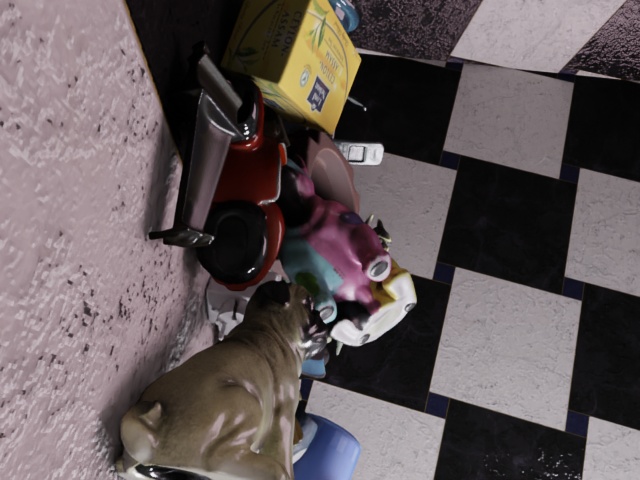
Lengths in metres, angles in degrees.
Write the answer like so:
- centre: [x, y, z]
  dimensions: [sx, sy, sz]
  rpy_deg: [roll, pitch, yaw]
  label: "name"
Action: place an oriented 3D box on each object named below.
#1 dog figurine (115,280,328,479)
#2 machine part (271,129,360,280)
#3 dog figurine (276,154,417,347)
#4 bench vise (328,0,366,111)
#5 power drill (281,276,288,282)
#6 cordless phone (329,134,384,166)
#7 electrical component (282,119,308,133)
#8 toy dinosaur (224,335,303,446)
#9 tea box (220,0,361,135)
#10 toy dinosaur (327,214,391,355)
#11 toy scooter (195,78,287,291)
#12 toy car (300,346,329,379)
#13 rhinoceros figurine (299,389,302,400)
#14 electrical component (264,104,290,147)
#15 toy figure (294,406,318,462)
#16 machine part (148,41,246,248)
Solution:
- centre: [-0.066, 0.094, 0.415]
  dimensions: [0.172, 0.121, 0.190]
  rpy_deg: [67, 23, -51]
  label: "dog figurine"
- centre: [-0.015, -0.041, 0.780]
  dimensions: [0.201, 0.087, 0.201]
  rpy_deg: [41, 48, -59]
  label: "machine part"
- centre: [-0.001, -0.002, 0.614]
  dimensions: [0.219, 0.108, 0.191]
  rpy_deg: [54, 5, 36]
  label: "dog figurine"
- centre: [0.006, -0.297, 0.704]
  dimensions: [0.240, 0.129, 0.223]
  rpy_deg: [-65, 158, 0]
  label: "bench vise"
- centre: [-0.060, 0.060, 0.989]
  dimensions: [0.232, 0.086, 0.207]
  rpy_deg: [-77, 167, -62]
  label: "power drill"
- centre: [0.026, -0.141, 1.039]
  dimensions: [0.089, 0.184, 0.146]
  rpy_deg: [-87, -178, -57]
  label: "cordless phone"
- centre: [-0.046, -0.174, 0.897]
  dimensions: [0.119, 0.048, 0.075]
  rpy_deg: [94, 2, -69]
  label: "electrical component"
- centre: [-0.075, 0.160, 0.636]
  dimensions: [0.472, 0.105, 0.198]
  rpy_deg: [-86, -173, -52]
  label: "toy dinosaur"
- centre: [-0.021, -0.180, 0.547]
  dimensions: [0.098, 0.068, 0.169]
  rpy_deg: [-70, 163, 4]
  label: "tea box"
- centre: [0.034, 0.087, 1.058]
  dimensions: [0.404, 0.131, 0.192]
  rpy_deg: [101, -5, -63]
  label: "toy dinosaur"
- centre: [-0.067, -0.048, 0.499]
  dimensions: [0.135, 0.075, 0.183]
  rpy_deg: [-14, 106, -88]
  label: "toy scooter"
- centre: [-0.059, 0.153, 0.853]
  dimensions: [0.109, 0.103, 0.162]
  rpy_deg: [29, 37, -46]
  label: "toy car"
- centre: [-0.078, 0.310, 0.875]
  dimensions: [0.073, 0.112, 0.190]
  rpy_deg: [69, 10, -47]
  label: "rhinoceros figurine"
- centre: [-0.066, -0.131, 0.642]
  dimensions: [0.102, 0.045, 0.078]
  rpy_deg: [-81, 149, -83]
  label: "electrical component"
- centre: [-0.071, 0.286, 0.704]
  dimensions: [0.154, 0.058, 0.064]
  rpy_deg: [-41, 141, -19]
  label: "toy figure"
- centre: [-0.084, -0.060, 0.380]
  dimensions: [0.084, 0.039, 0.139]
  rpy_deg: [68, 29, -69]
  label: "machine part"
